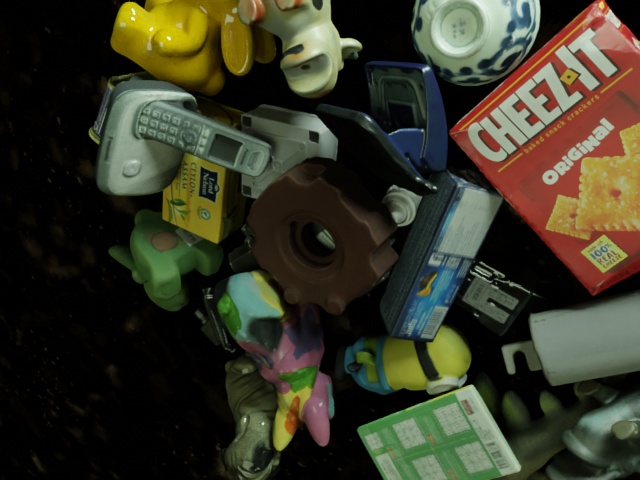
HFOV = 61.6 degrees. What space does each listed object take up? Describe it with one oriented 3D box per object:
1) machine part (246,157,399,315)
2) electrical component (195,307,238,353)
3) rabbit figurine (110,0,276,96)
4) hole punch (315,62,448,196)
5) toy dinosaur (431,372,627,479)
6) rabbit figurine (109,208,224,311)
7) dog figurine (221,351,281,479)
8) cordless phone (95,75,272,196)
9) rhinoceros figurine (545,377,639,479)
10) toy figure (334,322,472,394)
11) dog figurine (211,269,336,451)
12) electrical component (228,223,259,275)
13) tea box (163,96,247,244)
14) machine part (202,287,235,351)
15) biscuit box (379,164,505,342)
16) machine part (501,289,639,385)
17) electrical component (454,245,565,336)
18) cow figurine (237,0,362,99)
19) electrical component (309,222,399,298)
[{"bbox_3d":[-0.001,-0.002,0.610,0.180,0.056,0.179,15,121,25],"label":"machine part"},{"bbox_3d":[-0.161,0.139,0.869,0.094,0.021,0.063,46,127,2],"label":"electrical component"},{"bbox_3d":[-0.127,-0.246,0.590,0.162,0.122,0.173,43,127,-3],"label":"rabbit figurine"},{"bbox_3d":[0.074,-0.117,0.550,0.115,0.092,0.142,46,171,-34],"label":"hole punch"},{"bbox_3d":[0.206,0.281,0.687,0.471,0.105,0.198,-38,88,27],"label":"toy dinosaur"},{"bbox_3d":[-0.244,0.044,0.813,0.159,0.121,0.170,36,142,13],"label":"rabbit figurine"},{"bbox_3d":[-0.110,0.256,0.796,0.173,0.190,0.121,2,115,31],"label":"dog figurine"},{"bbox_3d":[-0.159,-0.098,0.633,0.184,0.089,0.146,21,125,-10],"label":"cordless phone"},{"bbox_3d":[0.316,0.194,0.558,0.190,0.073,0.112,-40,123,0],"label":"rhinoceros figurine"},{"bbox_3d":[0.103,0.153,0.692,0.180,0.082,0.089,-6,112,34],"label":"toy figure"},{"bbox_3d":[-0.051,0.159,0.699,0.108,0.191,0.219,-20,68,28],"label":"dog figurine"},{"bbox_3d":[-0.090,0.007,0.718,0.078,0.102,0.045,-29,107,3],"label":"electrical component"},{"bbox_3d":[-0.150,-0.092,0.715,0.098,0.068,0.169,22,122,18],"label":"tea box"},{"bbox_3d":[-0.146,0.105,0.785,0.039,0.139,0.084,-23,105,-9],"label":"machine part"},{"bbox_3d":[0.128,0.020,0.597,0.059,0.063,0.202,10,119,-17],"label":"biscuit box"},{"bbox_3d":[0.304,0.090,0.533,0.243,0.079,0.079,-19,104,26],"label":"machine part"},{"bbox_3d":[0.212,0.067,0.606,0.119,0.048,0.074,34,127,13],"label":"electrical component"},{"bbox_3d":[-0.024,-0.241,0.548,0.086,0.127,0.194,-9,96,32],"label":"cow figurine"},{"bbox_3d":[0.031,0.015,0.675,0.115,0.058,0.134,49,127,-3],"label":"electrical component"}]
